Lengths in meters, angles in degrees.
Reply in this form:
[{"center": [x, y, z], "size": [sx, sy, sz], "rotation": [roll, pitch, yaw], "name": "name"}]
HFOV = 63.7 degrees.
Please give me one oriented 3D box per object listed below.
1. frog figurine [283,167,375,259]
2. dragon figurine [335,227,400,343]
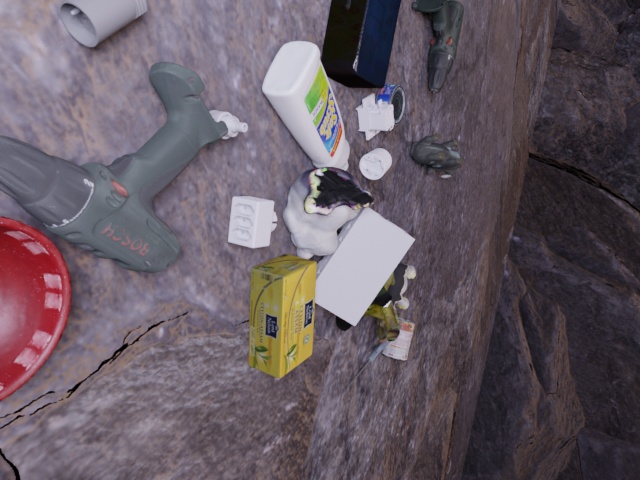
[{"center": [0.003, -0.043, 0.863], "size": [0.139, 0.124, 0.156], "rotation": [-27, -19, -29], "name": "frog figurine"}, {"center": [0.101, 0.056, 1.081], "size": [0.122, 0.404, 0.247], "rotation": [-8, 20, 18], "name": "dragon figurine"}]
